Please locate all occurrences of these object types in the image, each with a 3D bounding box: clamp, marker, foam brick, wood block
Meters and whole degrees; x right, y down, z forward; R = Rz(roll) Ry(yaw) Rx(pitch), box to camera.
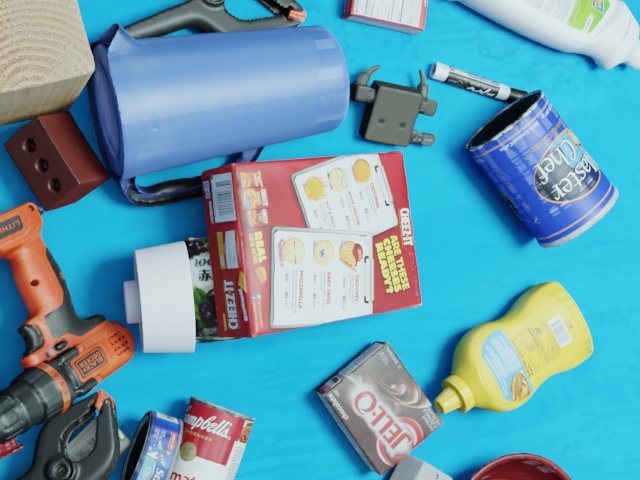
[{"bbox_3d":[-0.116,-0.259,1.083,0.209,0.036,0.164,5,83,-20],"label":"clamp"},{"bbox_3d":[0.179,-0.171,1.183,0.121,0.020,0.020,15,83,-17],"label":"marker"},{"bbox_3d":[-0.249,-0.074,1.009,0.053,0.051,0.078,-34,89,26],"label":"foam brick"},{"bbox_3d":[-0.263,-0.163,0.942,0.090,0.206,0.091,-16,93,-18],"label":"wood block"},{"bbox_3d":[-0.230,0.225,0.984,0.120,0.039,0.171,34,78,5],"label":"clamp"}]

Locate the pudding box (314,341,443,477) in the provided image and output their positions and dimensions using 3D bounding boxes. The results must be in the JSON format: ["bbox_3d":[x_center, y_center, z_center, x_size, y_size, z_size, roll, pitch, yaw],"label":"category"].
[{"bbox_3d":[0.062,0.176,1.120,0.090,0.039,0.113,-38,99,-16],"label":"pudding box"}]

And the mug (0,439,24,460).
[{"bbox_3d":[-0.339,0.173,0.967,0.117,0.093,0.081,-22,89,-15],"label":"mug"}]

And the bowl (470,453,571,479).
[{"bbox_3d":[0.203,0.307,1.152,0.162,0.055,0.162,1,87,-18],"label":"bowl"}]

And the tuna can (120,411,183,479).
[{"bbox_3d":[-0.162,0.208,1.023,0.033,0.086,0.086,22,81,-15],"label":"tuna can"}]

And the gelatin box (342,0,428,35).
[{"bbox_3d":[0.072,-0.267,1.147,0.089,0.030,0.073,8,87,-17],"label":"gelatin box"}]

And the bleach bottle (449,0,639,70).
[{"bbox_3d":[0.263,-0.256,1.193,0.250,0.068,0.102,28,81,-17],"label":"bleach bottle"}]

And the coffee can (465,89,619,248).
[{"bbox_3d":[0.239,-0.076,1.155,0.102,0.103,0.140,-42,100,-15],"label":"coffee can"}]

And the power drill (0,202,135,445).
[{"bbox_3d":[-0.274,0.072,0.974,0.184,0.057,0.187,-35,100,-51],"label":"power drill"}]

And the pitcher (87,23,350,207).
[{"bbox_3d":[-0.099,-0.132,1.045,0.242,0.149,0.145,-12,76,-21],"label":"pitcher"}]

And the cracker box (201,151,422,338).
[{"bbox_3d":[-0.007,0.001,1.060,0.213,0.072,0.164,-8,91,-38],"label":"cracker box"}]

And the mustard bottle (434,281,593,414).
[{"bbox_3d":[0.201,0.129,1.149,0.191,0.058,0.096,-31,97,-22],"label":"mustard bottle"}]

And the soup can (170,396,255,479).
[{"bbox_3d":[-0.113,0.212,1.047,0.068,0.069,0.102,23,80,-16],"label":"soup can"}]
